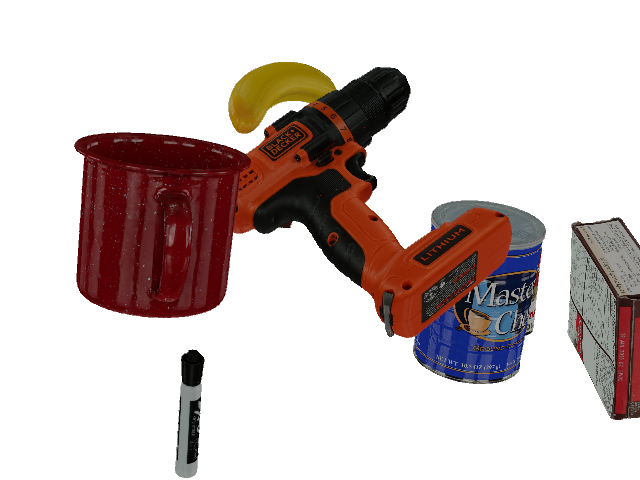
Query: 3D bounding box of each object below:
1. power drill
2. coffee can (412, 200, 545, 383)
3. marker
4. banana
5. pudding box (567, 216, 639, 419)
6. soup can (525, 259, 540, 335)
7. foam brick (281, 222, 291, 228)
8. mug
[{"bbox_3d":[0.040,-0.033,0.746,0.184,0.057,0.188,-39,56,-19],"label":"power drill"},{"bbox_3d":[0.145,0.046,0.985,0.103,0.140,0.103,5,23,-2],"label":"coffee can"},{"bbox_3d":[-0.109,0.144,0.887,0.020,0.121,0.020,5,26,-3],"label":"marker"},{"bbox_3d":[-0.035,-0.136,0.984,0.070,0.037,0.197,37,29,20],"label":"banana"},{"bbox_3d":[0.192,0.048,0.693,0.039,0.090,0.113,-5,26,-2],"label":"pudding box"},{"bbox_3d":[0.223,0.056,1.266,0.068,0.102,0.068,3,15,-1],"label":"soup can"},{"bbox_3d":[-0.072,-0.052,1.334,0.078,0.053,0.051,3,28,7],"label":"foam brick"},{"bbox_3d":[-0.084,-0.005,0.562,0.093,0.081,0.117,2,16,-20],"label":"mug"}]
